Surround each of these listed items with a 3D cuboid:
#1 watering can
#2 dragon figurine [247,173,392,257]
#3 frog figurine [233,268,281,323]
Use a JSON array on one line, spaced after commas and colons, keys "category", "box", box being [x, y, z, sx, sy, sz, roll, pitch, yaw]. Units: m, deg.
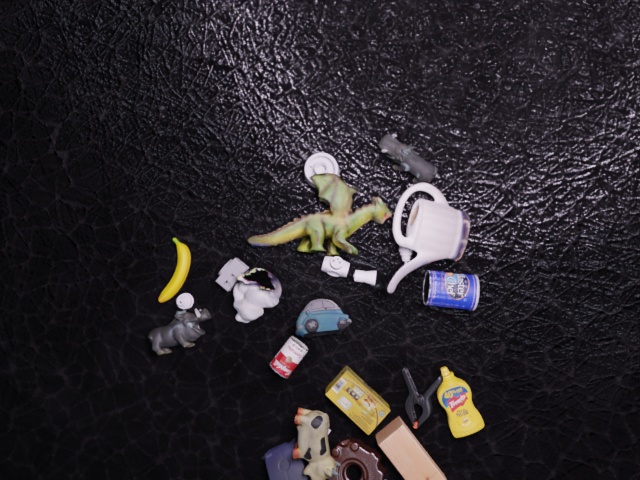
[{"category": "watering can", "box": [0.308, 0.005, 1.470, 0.224, 0.102, 0.353, 15, 72, -6]}, {"category": "dragon figurine", "box": [0.005, -0.076, 1.500, 0.410, 0.122, 0.244, 8, 85, 0]}, {"category": "frog figurine", "box": [-0.187, 0.168, 1.508, 0.137, 0.125, 0.156, 9, 123, -6]}]
